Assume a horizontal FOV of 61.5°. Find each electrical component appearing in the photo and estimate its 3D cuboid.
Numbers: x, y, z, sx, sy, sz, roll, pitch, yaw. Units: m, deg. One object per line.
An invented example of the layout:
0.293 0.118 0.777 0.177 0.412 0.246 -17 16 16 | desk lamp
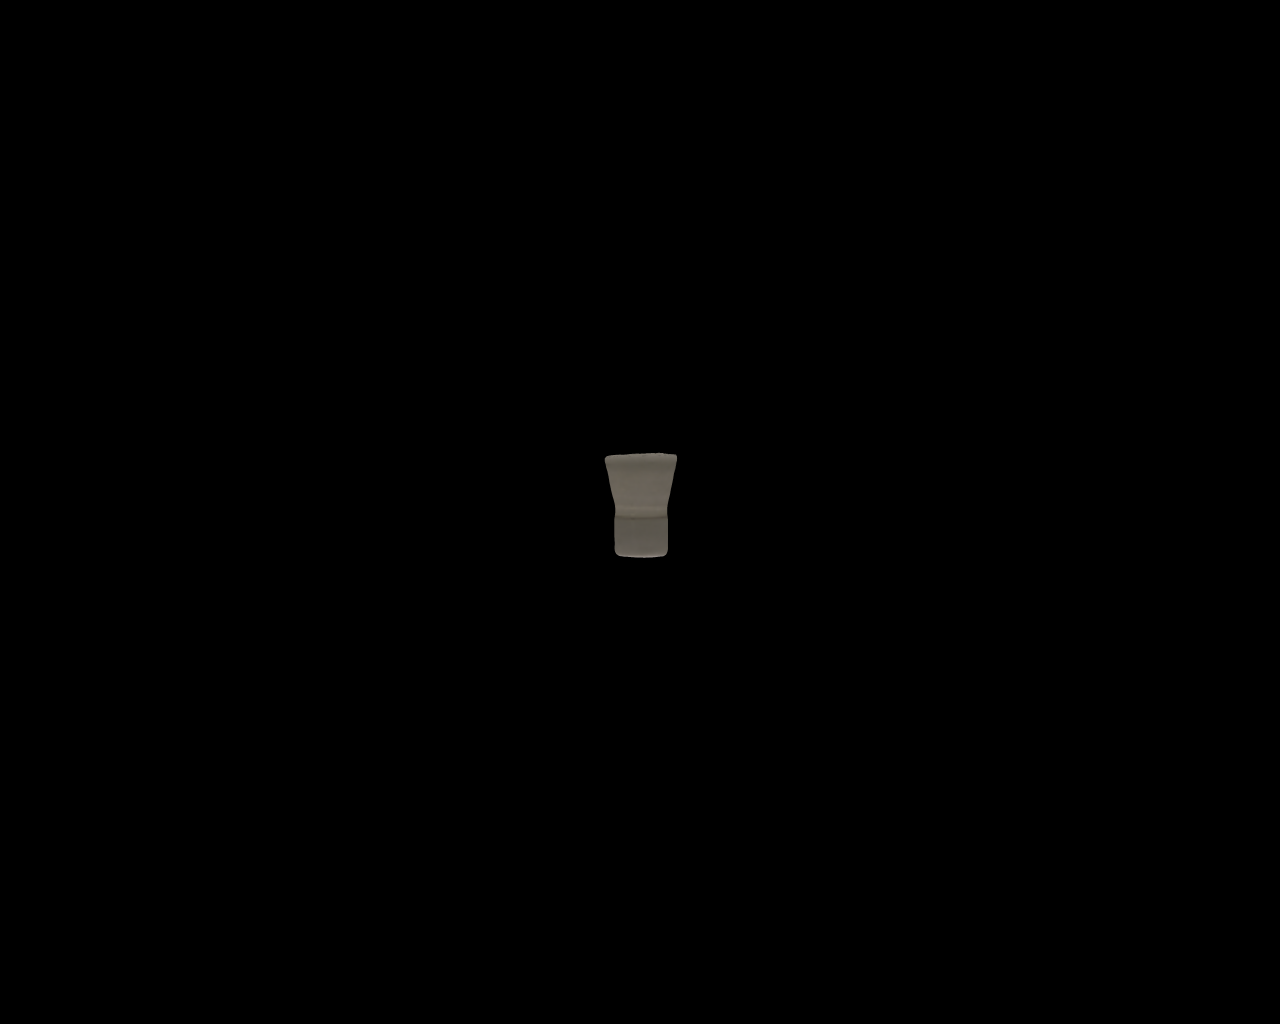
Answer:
0.001 -0.003 0.650 0.044 0.065 0.044 0 4 0 | electrical component
